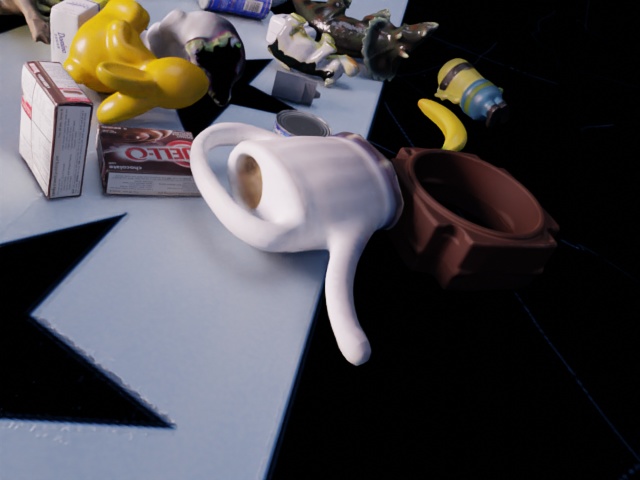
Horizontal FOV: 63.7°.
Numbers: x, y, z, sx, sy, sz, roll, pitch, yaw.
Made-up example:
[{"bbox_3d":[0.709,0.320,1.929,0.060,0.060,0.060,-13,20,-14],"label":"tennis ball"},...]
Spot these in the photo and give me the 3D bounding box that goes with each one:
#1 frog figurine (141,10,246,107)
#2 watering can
[{"bbox_3d":[-0.196,-0.294,0.794,0.161,0.123,0.136,34,1,33],"label":"frog figurine"},{"bbox_3d":[0.002,-0.028,0.554,0.226,0.102,0.353,-12,48,-37],"label":"watering can"}]
